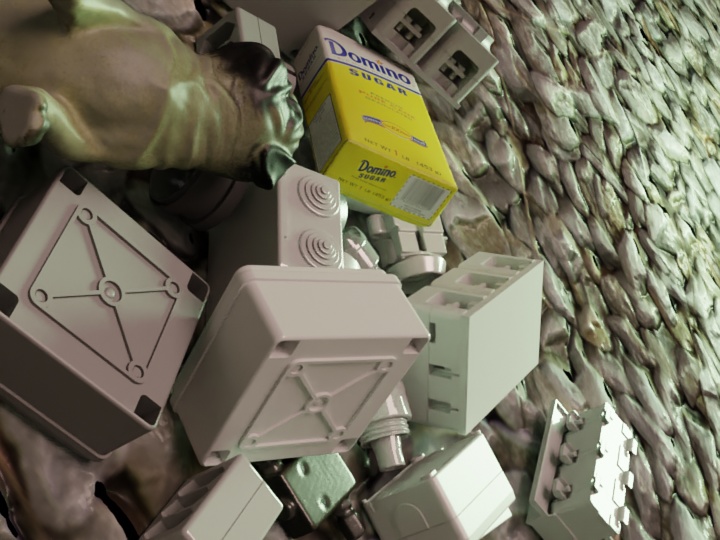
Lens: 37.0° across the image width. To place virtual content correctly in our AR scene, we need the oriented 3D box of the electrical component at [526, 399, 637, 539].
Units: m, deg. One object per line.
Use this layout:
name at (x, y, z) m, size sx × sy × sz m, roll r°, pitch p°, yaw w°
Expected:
electrical component at (0.183, 0.167, 0.876) m, size 0.078 × 0.063 × 0.121 m, roll 50°, pitch 34°, yaw -16°

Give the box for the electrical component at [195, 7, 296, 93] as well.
electrical component at (-0.073, -0.138, 0.778) m, size 0.077 × 0.047 × 0.065 m, roll 19°, pitch 51°, yaw -46°

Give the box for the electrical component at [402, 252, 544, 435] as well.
electrical component at (0.082, 0.049, 0.808) m, size 0.150 × 0.062 × 0.089 m, roll -29°, pitch 123°, yaw -57°

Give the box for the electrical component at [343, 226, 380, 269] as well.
electrical component at (0.000, 0.000, 0.783) m, size 0.061 × 0.035 × 0.035 m, roll 54°, pitch 33°, yaw -14°

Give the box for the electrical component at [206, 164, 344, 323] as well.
electrical component at (-0.052, -0.009, 0.662) m, size 0.048 × 0.100 × 0.099 m, roll 19°, pitch 50°, yaw -30°

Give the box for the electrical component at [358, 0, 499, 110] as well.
electrical component at (0.041, -0.228, 0.922) m, size 0.105 × 0.060 × 0.186 m, roll 35°, pitch 17°, yaw -34°

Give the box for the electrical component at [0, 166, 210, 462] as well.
electrical component at (-0.144, 0.022, 0.552) m, size 0.109 × 0.056 × 0.108 m, roll 43°, pitch 37°, yaw -25°

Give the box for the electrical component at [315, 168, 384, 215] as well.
electrical component at (0.000, -0.081, 0.836) m, size 0.077 × 0.044 × 0.079 m, roll 13°, pitch 51°, yaw -50°

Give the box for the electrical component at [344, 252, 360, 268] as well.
electrical component at (-0.014, 0.037, 0.728) m, size 0.079 × 0.043 × 0.077 m, roll 42°, pitch 38°, yaw -27°

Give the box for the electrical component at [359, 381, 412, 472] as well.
electrical component at (0.014, 0.102, 0.717) m, size 0.043 × 0.043 × 0.062 m, roll 10°, pitch 59°, yaw -50°

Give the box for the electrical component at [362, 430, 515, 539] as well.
electrical component at (0.059, 0.155, 0.720) m, size 0.096 × 0.062 × 0.061 m, roll -25°, pitch 87°, yaw -57°

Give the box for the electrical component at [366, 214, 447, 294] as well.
electrical component at (0.040, -0.015, 0.833) m, size 0.066 × 0.048 × 0.055 m, roll 1°, pitch 64°, yaw -30°

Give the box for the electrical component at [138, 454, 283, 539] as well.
electrical component at (-0.069, 0.151, 0.565) m, size 0.076 × 0.047 × 0.065 m, roll 54°, pitch 34°, yaw -11°

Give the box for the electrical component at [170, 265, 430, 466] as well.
electrical component at (-0.035, 0.054, 0.604) m, size 0.109 × 0.108 × 0.056 m, roll 2°, pitch 43°, yaw -39°

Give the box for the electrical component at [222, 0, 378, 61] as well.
electrical component at (-0.048, -0.234, 0.827) m, size 0.109 × 0.109 × 0.056 m, roll 37°, pitch 37°, yaw -32°

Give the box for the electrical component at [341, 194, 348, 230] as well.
electrical component at (-0.042, -0.042, 0.748) m, size 0.055 × 0.048 × 0.066 m, roll 0°, pitch 65°, yaw -45°
